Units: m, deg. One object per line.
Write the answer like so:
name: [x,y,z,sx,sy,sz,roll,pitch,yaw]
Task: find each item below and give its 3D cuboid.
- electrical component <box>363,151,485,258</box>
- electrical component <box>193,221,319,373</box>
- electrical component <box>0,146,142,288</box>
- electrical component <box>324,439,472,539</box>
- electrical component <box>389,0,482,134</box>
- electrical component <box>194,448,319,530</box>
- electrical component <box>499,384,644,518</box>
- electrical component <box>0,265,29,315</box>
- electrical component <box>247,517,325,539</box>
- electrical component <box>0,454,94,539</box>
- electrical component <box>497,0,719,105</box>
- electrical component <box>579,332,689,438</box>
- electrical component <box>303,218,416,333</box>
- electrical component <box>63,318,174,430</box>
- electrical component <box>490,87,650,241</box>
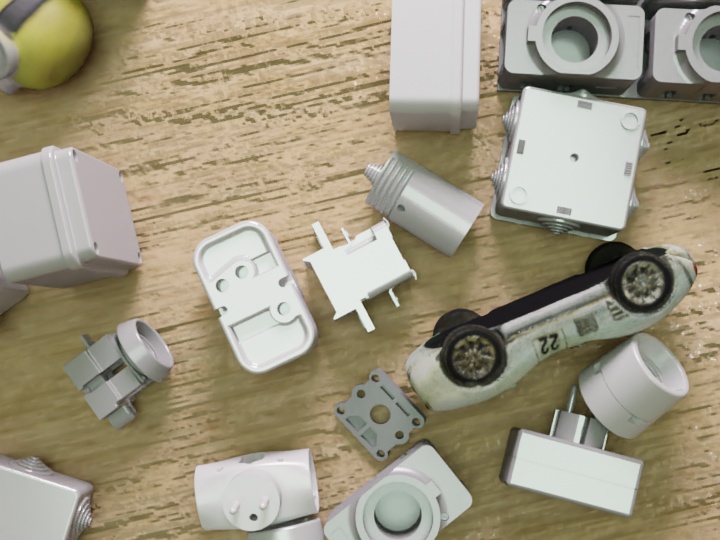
electrical component: [0.039,-0.048,0.731,0.081,0.043,0.043,32,88,4]
electrical component: [-0.068,0.019,0.722,0.054,0.059,0.095,-25,86,0]
electrical component: [-0.191,-0.032,0.702,0.057,0.113,0.078,-14,86,4]
electrical component: [0.025,0.159,0.712,0.089,0.055,0.050,-39,86,-1]
electrical component: [0.051,-0.152,0.720,0.057,0.078,0.113,1,86,5]
electrical component: [-0.069,0.147,0.704,0.077,0.079,0.043,-9,91,1]
electrical component: [0.144,0.115,0.716,0.083,0.047,0.075,15,84,2]
electrical component: [-0.269,0.000,0.727,0.061,0.061,0.096,-35,86,-1]
electrical component: [-0.047,0.192,0.713,0.055,0.055,0.047,-11,82,1]
electrical component: [-0.235,0.174,0.722,0.100,0.048,0.099,17,87,3]
electrical component: [0.191,-0.174,0.726,0.186,0.060,0.105,4,86,2]
electrical component: [0.179,0.073,0.697,0.055,0.055,0.047,46,123,4]
electrical component: [0.000,0.000,0.730,0.064,0.042,0.081,-28,87,-4]
electrical component: [-0.161,0.065,0.729,0.055,0.048,0.066,-37,86,7]
electrical component: [0.141,-0.072,0.727,0.100,0.048,0.099,11,86,2]
